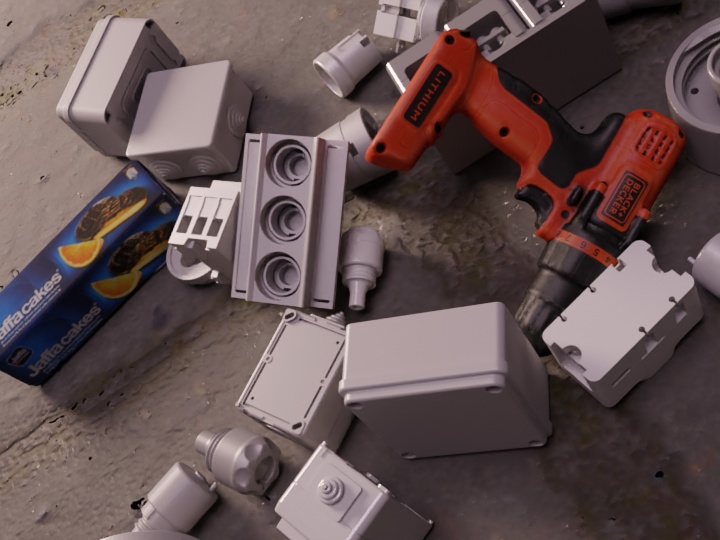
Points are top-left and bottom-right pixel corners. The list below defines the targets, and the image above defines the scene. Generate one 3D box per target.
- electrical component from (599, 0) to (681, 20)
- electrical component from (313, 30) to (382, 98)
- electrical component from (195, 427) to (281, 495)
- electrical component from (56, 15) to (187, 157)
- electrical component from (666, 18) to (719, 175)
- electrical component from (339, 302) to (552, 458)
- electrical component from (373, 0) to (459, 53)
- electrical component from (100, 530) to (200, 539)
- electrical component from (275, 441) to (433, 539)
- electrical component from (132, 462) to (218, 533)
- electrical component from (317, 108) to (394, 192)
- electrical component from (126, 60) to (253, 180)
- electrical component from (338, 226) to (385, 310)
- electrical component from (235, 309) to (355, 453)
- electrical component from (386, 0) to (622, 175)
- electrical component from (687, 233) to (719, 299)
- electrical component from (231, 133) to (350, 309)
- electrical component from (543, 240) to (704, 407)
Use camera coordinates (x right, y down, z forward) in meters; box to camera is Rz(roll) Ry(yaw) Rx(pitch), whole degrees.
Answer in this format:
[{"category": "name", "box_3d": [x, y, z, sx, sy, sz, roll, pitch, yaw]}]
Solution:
[{"category": "electrical component", "box_3d": [0.205, -0.213, 0.814, 0.065, 0.044, 0.044, -13, 59, 25]}, {"category": "electrical component", "box_3d": [-0.010, -0.174, 0.902, 0.046, 0.040, 0.040, -42, 53, -6]}, {"category": "electrical component", "box_3d": [-0.091, 0.134, 0.774, 0.062, 0.043, 0.043, 17, 73, 34]}, {"category": "electrical component", "box_3d": [-0.216, -0.166, 0.977, 0.057, 0.078, 0.113, 9, 68, 27]}, {"category": "electrical component", "box_3d": [0.259, -0.124, 0.725, 0.108, 0.060, 0.108, -12, 59, 21]}, {"category": "electrical component", "box_3d": [0.057, 0.073, 0.691, 0.109, 0.108, 0.056, -10, 57, 22]}, {"category": "electrical component", "box_3d": [0.047, -0.210, 0.884, 0.055, 0.048, 0.066, 19, 107, 26]}, {"category": "electrical component", "box_3d": [-0.147, 0.214, 0.722, 0.108, 0.108, 0.060, -24, 50, 14]}, {"category": "electrical component", "box_3d": [-0.008, 0.158, 0.685, 0.062, 0.096, 0.061, 31, 81, 35]}, {"category": "electrical component", "box_3d": [-0.138, 0.175, 0.776, 0.078, 0.040, 0.040, -48, 54, -4]}, {"category": "electrical component", "box_3d": [-0.006, -0.092, 0.847, 0.047, 0.055, 0.055, -27, 55, 15]}, {"category": "electrical component", "box_3d": [-0.146, -0.128, 0.940, 0.100, 0.048, 0.099, -4, 63, 25]}, {"category": "electrical component", "box_3d": [0.000, 0.000, 0.806, 0.035, 0.035, 0.061, -6, 64, 24]}, {"category": "electrical component", "box_3d": [-0.031, 0.076, 0.763, 0.062, 0.061, 0.096, 19, 73, 33]}, {"category": "electrical component", "box_3d": [0.106, -0.154, 0.801, 0.150, 0.089, 0.061, -32, 54, 8]}, {"category": "electrical component", "box_3d": [0.246, 0.008, 0.674, 0.040, 0.040, 0.078, -45, 54, -2]}, {"category": "electrical component", "box_3d": [-0.048, -0.036, 0.799, 0.079, 0.063, 0.121, 6, 93, 15]}, {"category": "electrical component", "box_3d": [0.169, 0.036, 0.686, 0.089, 0.055, 0.050, -44, 54, -2]}]
